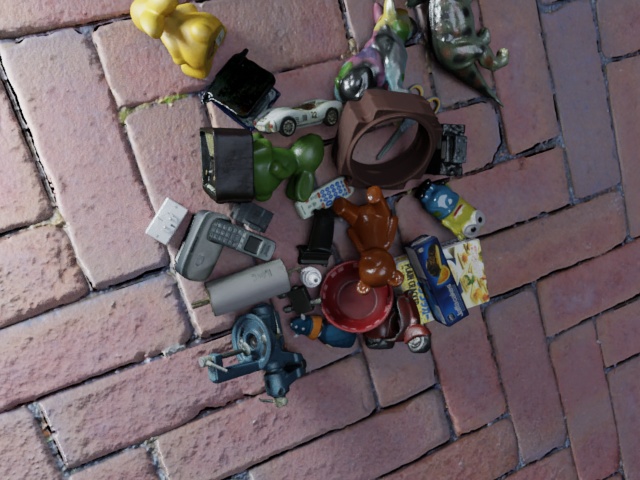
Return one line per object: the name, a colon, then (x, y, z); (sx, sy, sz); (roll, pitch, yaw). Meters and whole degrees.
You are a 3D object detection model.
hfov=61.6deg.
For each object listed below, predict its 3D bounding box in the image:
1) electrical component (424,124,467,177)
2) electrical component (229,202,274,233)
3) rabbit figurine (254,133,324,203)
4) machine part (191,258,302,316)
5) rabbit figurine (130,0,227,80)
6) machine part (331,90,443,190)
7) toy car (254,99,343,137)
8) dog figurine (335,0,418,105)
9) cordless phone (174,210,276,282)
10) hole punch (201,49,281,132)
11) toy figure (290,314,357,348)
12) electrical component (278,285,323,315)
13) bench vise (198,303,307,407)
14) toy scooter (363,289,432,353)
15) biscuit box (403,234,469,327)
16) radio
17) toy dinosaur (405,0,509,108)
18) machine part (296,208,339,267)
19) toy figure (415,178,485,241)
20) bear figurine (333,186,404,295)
electrical component: (0.276, -0.198, 1.191); (0.058, 0.134, 0.114); (-3, 100, -16)
electrical component: (-0.137, -0.050, 1.088); (0.075, 0.119, 0.047); (25, 89, -16)
rabbit figurine: (-0.064, -0.152, 1.095); (0.170, 0.121, 0.159); (-20, 105, -11)
machine part: (-0.151, 0.098, 1.124); (0.243, 0.079, 0.079); (-17, 102, -14)
rabbit figurine: (-0.278, -0.392, 0.998); (0.173, 0.162, 0.122); (29, 100, -1)
machine part: (0.137, -0.202, 1.120); (0.201, 0.087, 0.200); (1, 134, -20)
toy car: (-0.041, -0.250, 1.089); (0.202, 0.074, 0.056); (-22, 118, -37)
dog figurine: (0.117, -0.400, 1.133); (0.192, 0.108, 0.219); (-5, 94, -14)
cordless phone: (-0.193, 0.028, 1.102); (0.184, 0.089, 0.146); (23, 89, -23)
hole punch: (-0.152, -0.294, 1.080); (0.116, 0.092, 0.142); (37, 88, 13)
toy figure: (0.004, 0.202, 1.197); (0.154, 0.058, 0.064); (19, 77, -15)
electrical component: (-0.043, 0.128, 1.170); (0.094, 0.021, 0.063); (-16, 105, 21)
bench vise: (-0.142, 0.248, 1.103); (0.240, 0.129, 0.223); (-4, 91, -49)
toy scooter: (0.169, 0.178, 1.195); (0.075, 0.184, 0.135); (3, 83, -42)
biscuit box: (0.258, 0.090, 1.190); (0.063, 0.059, 0.202); (-28, 103, -12)
radio: (-0.178, -0.144, 1.007); (0.073, 0.230, 0.131); (-3, 103, -16)
toy dinosaur: (0.295, -0.459, 1.179); (0.192, 0.131, 0.404); (-19, 107, -2)
machine part: (-0.002, -0.004, 1.164); (0.084, 0.039, 0.138); (9, 116, -14)
toy figure: (0.303, -0.074, 1.245); (0.180, 0.089, 0.082); (33, 114, -9)
bear figurine: (0.105, 0.007, 1.139); (0.131, 0.120, 0.196); (43, 40, -48)
